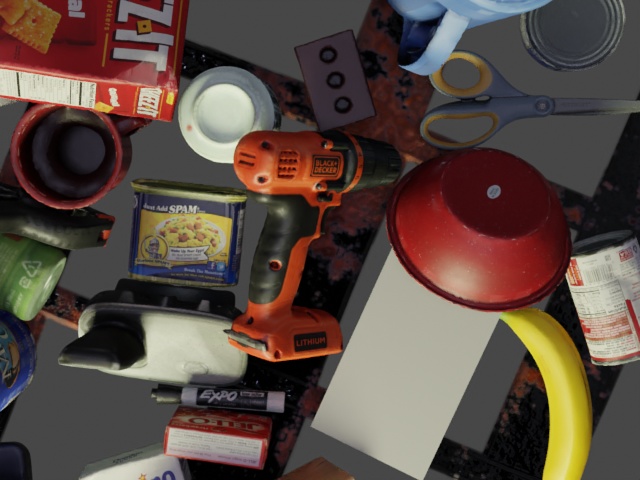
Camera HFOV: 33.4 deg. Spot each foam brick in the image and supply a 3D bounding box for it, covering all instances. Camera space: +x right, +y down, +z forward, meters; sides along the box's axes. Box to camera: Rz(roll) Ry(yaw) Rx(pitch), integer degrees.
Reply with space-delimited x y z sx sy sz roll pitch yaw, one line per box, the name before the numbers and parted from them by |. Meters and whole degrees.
foam brick | 0.013 -0.136 0.918 0.053 0.051 0.078 -17 95 2

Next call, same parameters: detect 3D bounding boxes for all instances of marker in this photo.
marker | -0.092 0.143 0.965 0.121 0.020 0.020 4 96 0

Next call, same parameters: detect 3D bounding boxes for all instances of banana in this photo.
banana | 0.209 0.141 0.955 0.070 0.037 0.198 -15 93 32

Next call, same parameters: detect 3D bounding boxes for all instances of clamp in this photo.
clamp | -0.252 -0.021 0.896 0.171 0.120 0.039 15 114 -26

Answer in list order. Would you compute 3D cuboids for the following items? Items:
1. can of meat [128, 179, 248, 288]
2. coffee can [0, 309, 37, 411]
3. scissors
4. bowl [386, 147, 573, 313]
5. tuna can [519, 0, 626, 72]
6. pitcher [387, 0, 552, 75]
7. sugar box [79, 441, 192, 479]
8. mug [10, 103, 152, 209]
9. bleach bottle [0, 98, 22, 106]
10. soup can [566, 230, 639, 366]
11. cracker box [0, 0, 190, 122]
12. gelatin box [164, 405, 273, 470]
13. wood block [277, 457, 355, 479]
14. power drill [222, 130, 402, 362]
can of meat | -0.115 -0.006 0.931 0.102 0.057 0.084 6 98 1
coffee can | -0.309 0.112 0.904 0.103 0.140 0.103 0 96 0
scissors | 0.182 -0.134 0.934 0.202 0.016 0.096 -15 96 2
bowl | 0.138 -0.023 0.882 0.162 0.055 0.162 4 56 -6
tuna can | 0.216 -0.188 0.918 0.086 0.034 0.086 0 96 1
pitcher | 0.115 -0.215 0.813 0.145 0.243 0.149 -23 102 1
sugar box | -0.147 0.278 0.967 0.093 0.048 0.176 -17 97 0
mug | -0.197 -0.081 0.911 0.117 0.081 0.093 -30 95 4
bleach bottle | -0.364 -0.137 0.919 0.251 0.068 0.102 -16 93 4
soup can | 0.254 0.050 0.926 0.068 0.068 0.102 -18 95 2
cracker box | -0.211 -0.195 0.847 0.213 0.072 0.164 7 73 -11
gelatin box | -0.088 0.172 0.941 0.089 0.073 0.030 7 95 0
wood block | -0.060 0.278 0.913 0.205 0.091 0.090 -24 97 -17
power drill | -0.006 0.001 0.888 0.057 0.184 0.188 15 101 42
